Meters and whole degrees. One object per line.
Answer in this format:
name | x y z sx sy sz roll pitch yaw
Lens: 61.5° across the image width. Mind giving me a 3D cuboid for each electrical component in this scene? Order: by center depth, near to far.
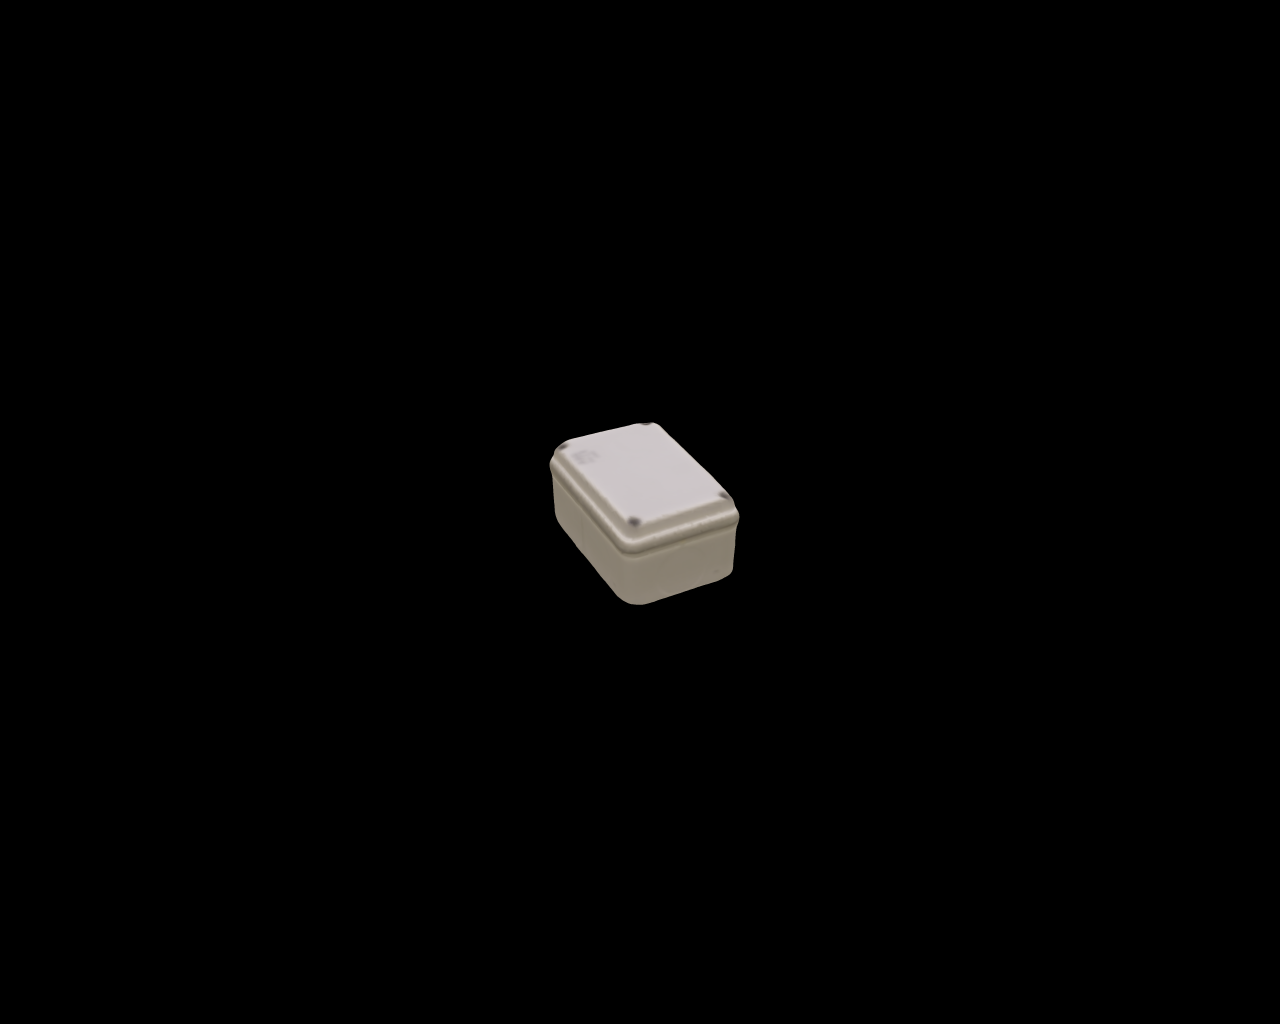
electrical component | 0.001 -0.003 0.650 0.078 0.057 0.113 -16 37 -22
